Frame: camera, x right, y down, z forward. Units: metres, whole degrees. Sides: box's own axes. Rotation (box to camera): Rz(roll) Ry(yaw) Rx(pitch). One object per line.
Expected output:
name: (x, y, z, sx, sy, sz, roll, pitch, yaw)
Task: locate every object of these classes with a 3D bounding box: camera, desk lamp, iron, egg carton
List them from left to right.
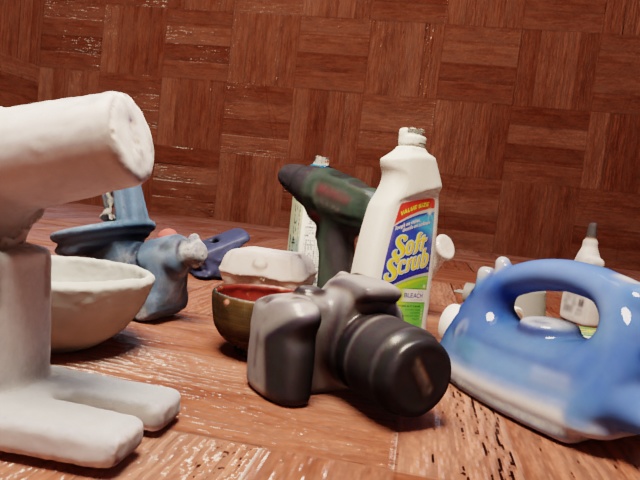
desk lamp: (-0.189, 0.009, 0.363, 0.203, 0.213, 0.118, 7, 4, 7)
egg carton: (-0.084, 0.051, 0.934, 0.150, 0.069, 0.107, 7, 4, 13)
camera: (0.029, 0.083, 0.467, 0.143, 0.101, 0.136, 4, 5, -29)
iron: (0.197, 0.078, 0.510, 0.119, 0.141, 0.257, 4, 5, -32)

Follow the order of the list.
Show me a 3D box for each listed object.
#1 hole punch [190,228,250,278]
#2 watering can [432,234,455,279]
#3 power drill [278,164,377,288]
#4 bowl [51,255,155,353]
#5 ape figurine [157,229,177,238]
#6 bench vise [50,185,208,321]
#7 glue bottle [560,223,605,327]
hole punch: (-0.184, 0.022, 1.034, 0.101, 0.091, 0.108, 4, 5, -26)
watering can: (0.130, 0.015, 0.899, 0.172, 0.194, 0.101, 8, 5, 26)
power drill: (0.007, 0.003, 0.781, 0.076, 0.208, 0.228, 2, 6, -42)
bowl: (-0.242, 0.061, 0.529, 0.167, 0.075, 0.167, 6, 4, 0)
ape figurine: (-0.234, 0.028, 0.862, 0.077, 0.092, 0.076, 7, 4, 5)
bench vise: (-0.224, -0.023, 0.694, 0.207, 0.220, 0.121, 7, 4, 4)
glue bottle: (0.453, 0.056, 0.975, 0.037, 0.173, 0.078, 6, 4, -11)
